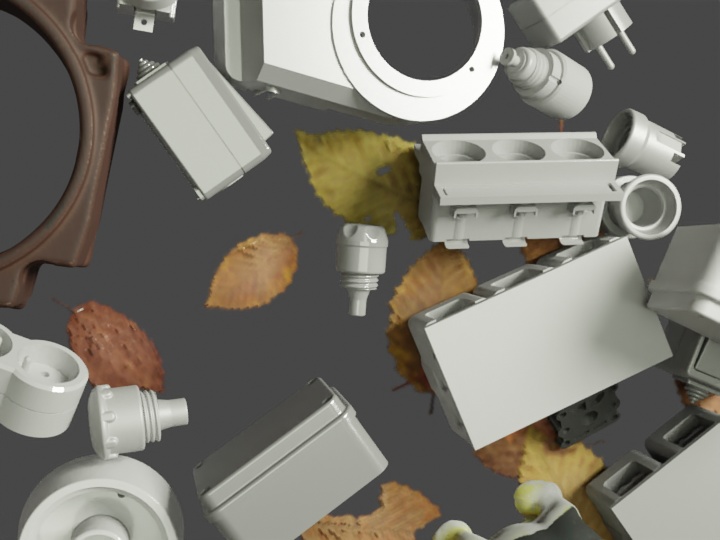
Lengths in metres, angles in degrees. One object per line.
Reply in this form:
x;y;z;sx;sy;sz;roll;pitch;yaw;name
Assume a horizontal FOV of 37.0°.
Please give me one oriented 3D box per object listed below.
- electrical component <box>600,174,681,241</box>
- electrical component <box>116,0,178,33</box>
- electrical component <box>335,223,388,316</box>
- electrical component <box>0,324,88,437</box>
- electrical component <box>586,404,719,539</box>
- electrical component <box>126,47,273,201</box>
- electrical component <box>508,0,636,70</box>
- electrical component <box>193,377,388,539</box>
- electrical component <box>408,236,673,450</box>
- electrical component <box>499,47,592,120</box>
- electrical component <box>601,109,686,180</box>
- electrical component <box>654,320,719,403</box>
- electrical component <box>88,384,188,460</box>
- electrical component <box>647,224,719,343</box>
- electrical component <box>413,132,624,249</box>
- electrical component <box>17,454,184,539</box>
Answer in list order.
0.189;-0.043;0.744;0.045;0.055;0.045;-1;93;-10;electrical component
-0.132;-0.185;0.676;0.048;0.055;0.066;8;92;-11;electrical component
0.000;0.000;0.722;0.035;0.035;0.061;3;95;-11;electrical component
-0.248;0.072;0.673;0.138;0.052;0.073;22;113;-11;electrical component
0.258;0.201;0.768;0.105;0.060;0.186;-36;99;-7;electrical component
-0.103;-0.099;0.683;0.061;0.062;0.096;-36;99;-7;electrical component
0.160;-0.174;0.735;0.083;0.047;0.075;-36;99;-7;electrical component
-0.048;0.128;0.699;0.113;0.078;0.057;-36;101;-7;electrical component
0.120;0.046;0.733;0.150;0.062;0.089;-24;97;-8;electrical component
0.122;-0.129;0.721;0.078;0.040;0.040;18;90;-43;electrical component
0.198;-0.086;0.752;0.046;0.040;0.040;21;89;-16;electrical component
0.256;0.051;0.759;0.062;0.061;0.096;22;89;-10;electrical component
-0.144;0.096;0.697;0.062;0.048;0.048;-6;94;-17;electrical component
0.251;0.020;0.684;0.113;0.078;0.057;25;86;-10;electrical component
0.102;-0.054;0.719;0.121;0.078;0.063;-2;122;-10;electrical component
-0.167;0.177;0.688;0.108;0.060;0.108;-1;94;-10;electrical component
